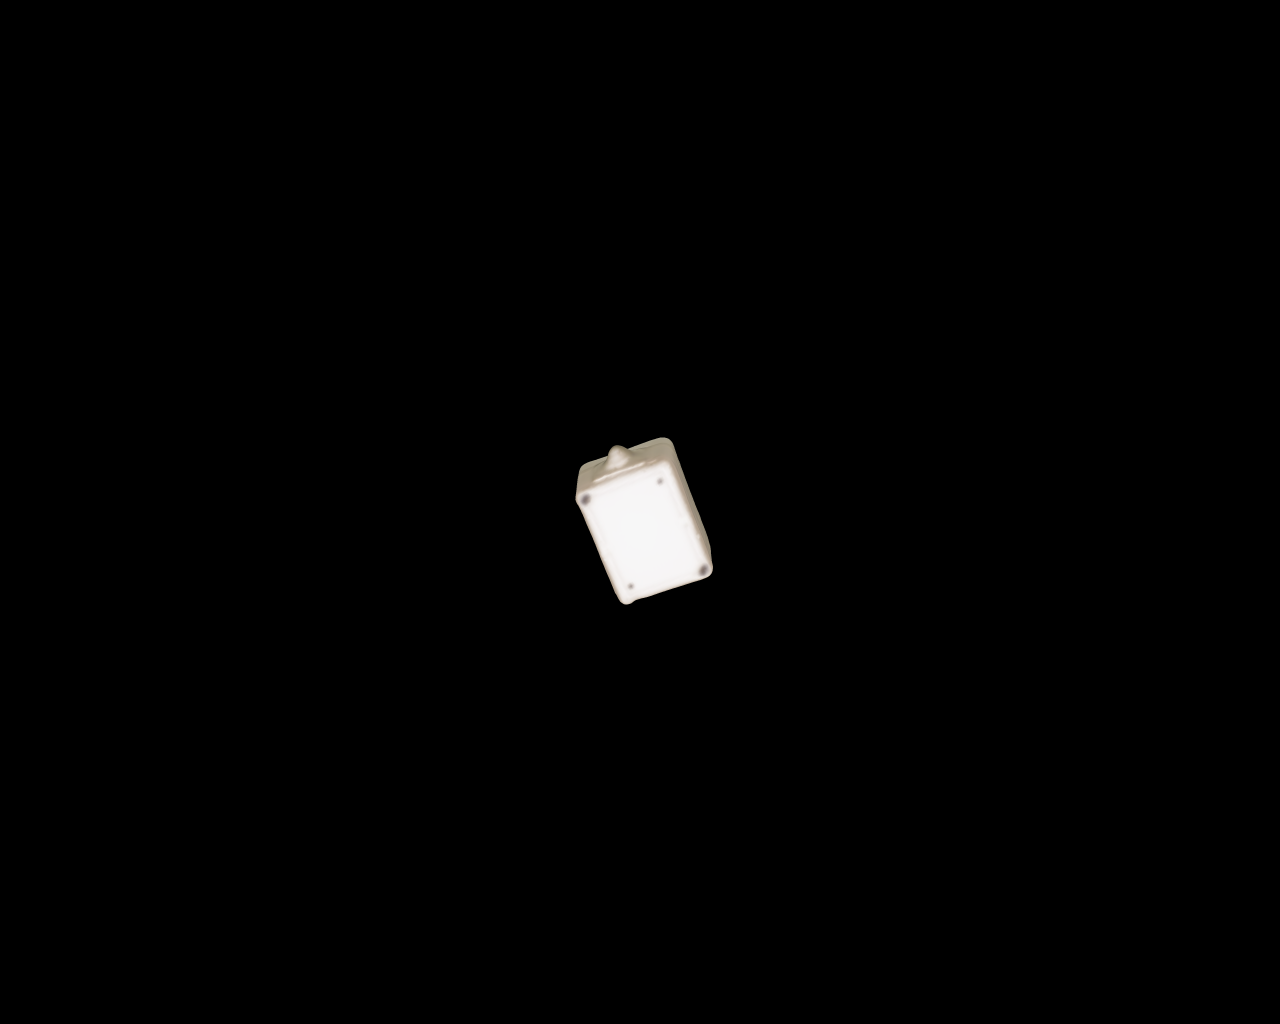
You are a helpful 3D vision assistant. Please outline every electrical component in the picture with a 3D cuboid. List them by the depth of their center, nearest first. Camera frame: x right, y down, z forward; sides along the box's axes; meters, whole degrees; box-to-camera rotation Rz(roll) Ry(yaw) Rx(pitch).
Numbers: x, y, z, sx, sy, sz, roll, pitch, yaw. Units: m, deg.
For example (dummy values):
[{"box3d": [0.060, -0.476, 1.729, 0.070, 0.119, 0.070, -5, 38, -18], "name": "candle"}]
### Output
[{"box3d": [0.001, -0.003, 0.650, 0.062, 0.096, 0.061, -19, 20, 7], "name": "electrical component"}]
